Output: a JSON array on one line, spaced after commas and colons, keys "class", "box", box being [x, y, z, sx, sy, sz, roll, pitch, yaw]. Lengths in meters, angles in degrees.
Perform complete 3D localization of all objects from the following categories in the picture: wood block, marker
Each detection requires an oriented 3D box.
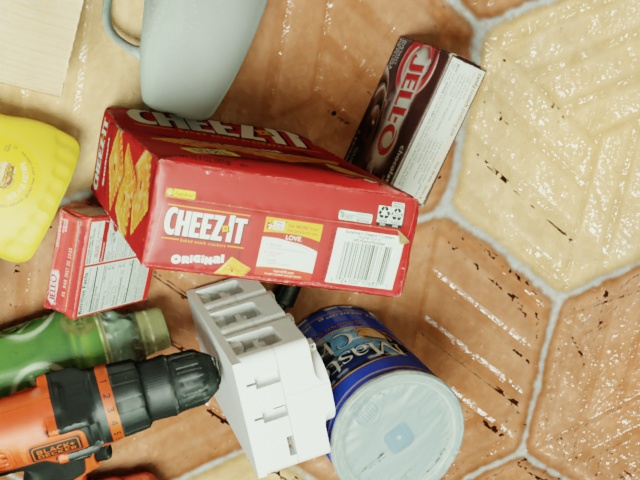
[{"class": "wood block", "box": [-0.257, -0.162, 0.661, 0.205, 0.090, 0.091, 11, 103, -22]}, {"class": "marker", "box": [-0.005, 0.001, 0.838, 0.020, 0.020, 0.121, 24, 98, -24]}]

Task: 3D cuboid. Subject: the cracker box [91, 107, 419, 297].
[{"class": "cracker box", "box": [-0.053, -0.032, 0.704, 0.164, 0.214, 0.072, 7, 103, -21]}]

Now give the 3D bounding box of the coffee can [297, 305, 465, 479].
[{"class": "coffee can", "box": [0.035, 0.122, 0.823, 0.102, 0.140, 0.103, -6, 108, -17]}]

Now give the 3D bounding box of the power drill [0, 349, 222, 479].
[{"class": "power drill", "box": [-0.156, 0.156, 0.770, 0.184, 0.057, 0.188, -14, 139, -11]}]

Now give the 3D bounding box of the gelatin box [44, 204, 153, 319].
[{"class": "gelatin box", "box": [-0.153, 0.011, 0.758, 0.089, 0.030, 0.073, -13, 118, -62]}]

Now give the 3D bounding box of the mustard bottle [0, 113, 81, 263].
[{"class": "mustard bottle", "box": [-0.263, -0.064, 0.705, 0.191, 0.058, 0.096, 27, 78, -23]}]

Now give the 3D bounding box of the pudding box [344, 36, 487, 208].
[{"class": "pudding box", "box": [0.068, -0.090, 0.795, 0.039, 0.090, 0.113, 18, 101, -24]}]
